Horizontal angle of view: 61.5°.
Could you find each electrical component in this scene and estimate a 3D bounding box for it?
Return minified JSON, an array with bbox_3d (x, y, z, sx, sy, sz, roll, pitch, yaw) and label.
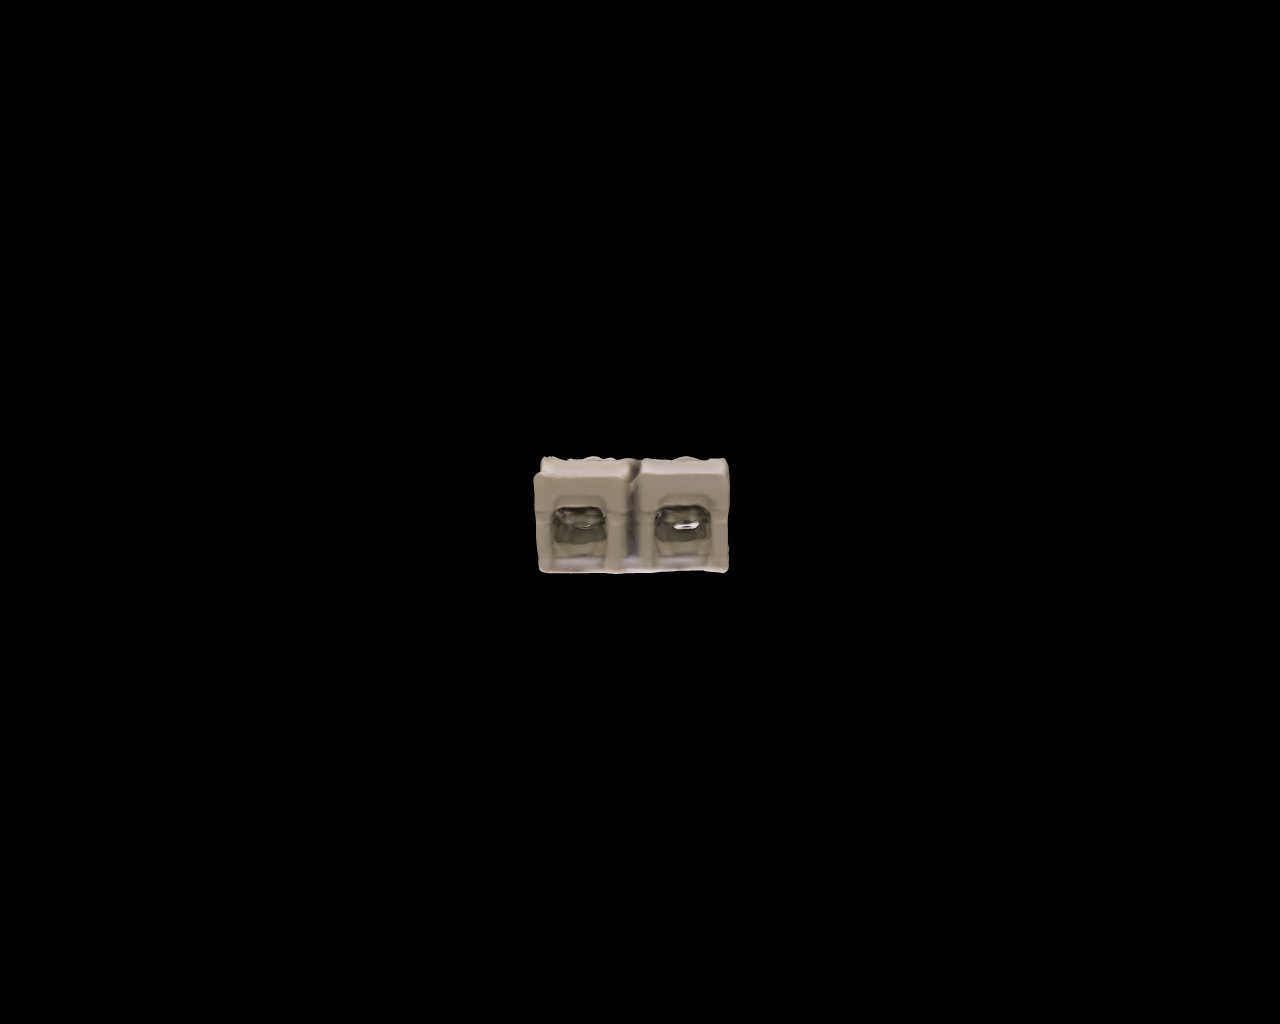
[{"bbox_3d":[0.001,-0.003,0.650,0.105,0.060,0.186,0,2,4],"label":"electrical component"}]
